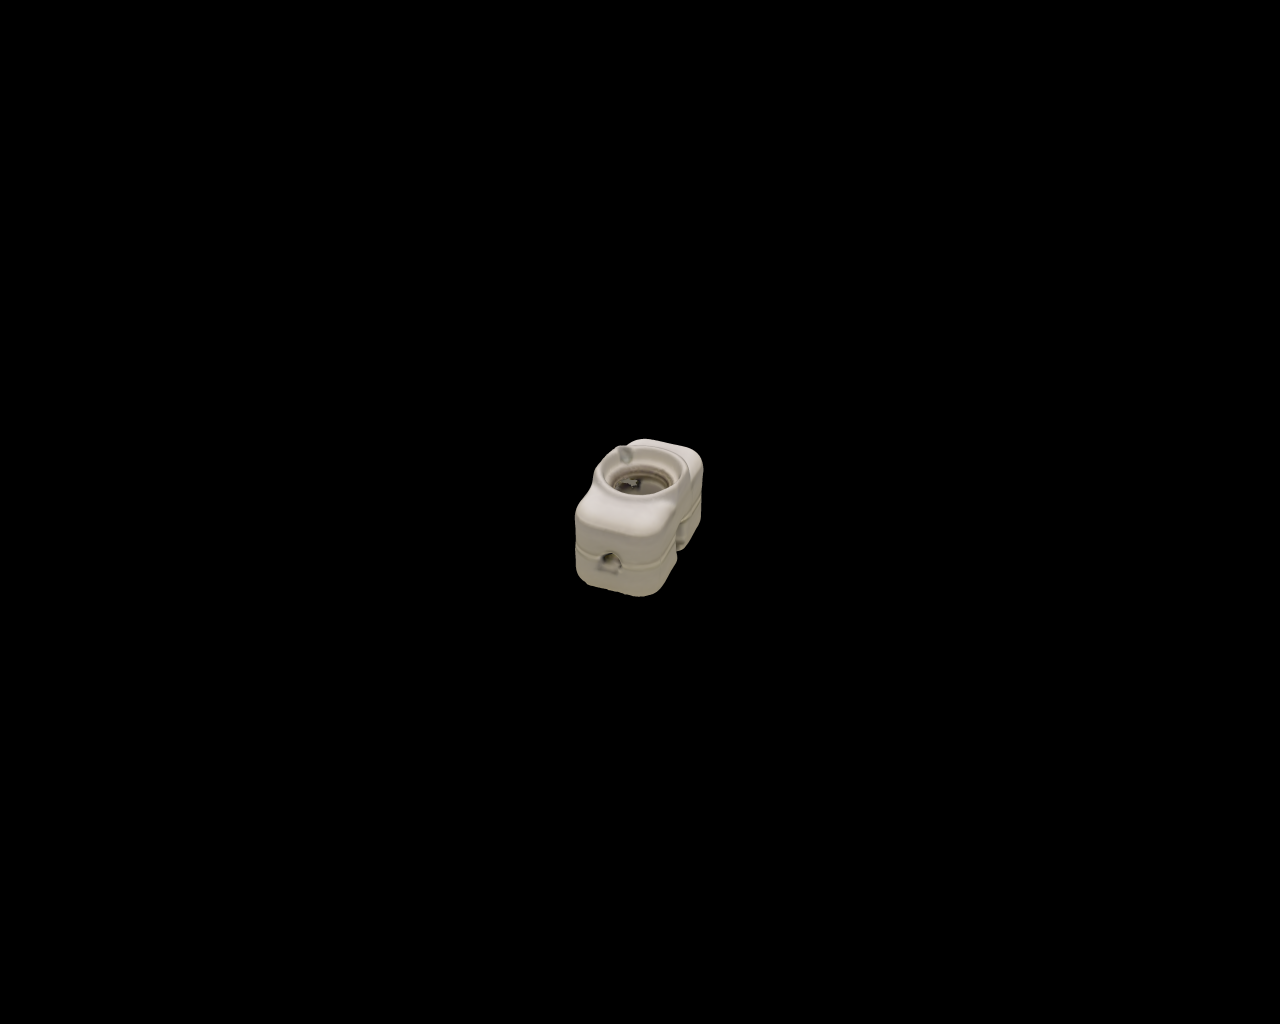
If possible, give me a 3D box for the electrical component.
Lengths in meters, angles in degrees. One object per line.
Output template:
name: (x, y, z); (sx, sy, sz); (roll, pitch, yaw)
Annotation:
electrical component: (0.001, -0.003, 0.650); (0.054, 0.059, 0.095); (13, 38, 18)
